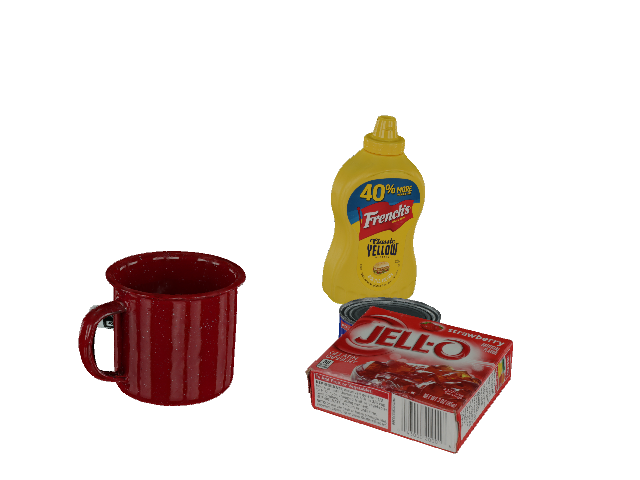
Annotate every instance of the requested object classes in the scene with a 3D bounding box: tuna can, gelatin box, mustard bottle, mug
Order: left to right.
[{"bbox_3d":[-0.108,0.062,0.716,0.117,0.081,0.093,-12,23,-41],"label":"mug"},{"bbox_3d":[0.057,-0.031,1.077,0.096,0.192,0.058,-2,21,-19],"label":"mustard bottle"},{"bbox_3d":[0.057,0.076,0.897,0.086,0.034,0.086,2,14,-1],"label":"tuna can"},{"bbox_3d":[0.048,0.071,0.574,0.089,0.030,0.073,13,31,29],"label":"gelatin box"}]

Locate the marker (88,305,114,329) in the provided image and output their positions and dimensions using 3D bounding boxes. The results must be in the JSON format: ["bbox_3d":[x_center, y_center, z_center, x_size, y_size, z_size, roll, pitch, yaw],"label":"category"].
[{"bbox_3d":[-0.143,0.073,0.919,0.121,0.020,0.020,7,2,17],"label":"marker"}]
